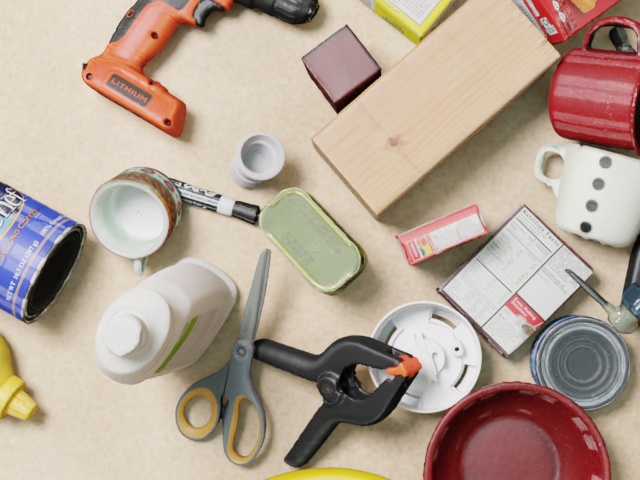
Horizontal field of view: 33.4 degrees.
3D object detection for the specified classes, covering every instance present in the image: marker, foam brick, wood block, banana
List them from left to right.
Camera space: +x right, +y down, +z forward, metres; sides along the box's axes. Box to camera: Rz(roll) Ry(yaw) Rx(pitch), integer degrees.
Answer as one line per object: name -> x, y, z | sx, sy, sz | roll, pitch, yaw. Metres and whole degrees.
marker -> -0.110, -0.039, 0.989 | 0.121, 0.020, 0.020 | 18, 89, 4
banana -> -0.015, 0.240, 0.957 | 0.197, 0.037, 0.069 | -17, 64, -3
foam brick -> 0.020, -0.151, 0.957 | 0.051, 0.078, 0.053 | -37, 85, 2
wood block -> 0.099, -0.120, 0.945 | 0.206, 0.090, 0.091 | -41, 87, 1

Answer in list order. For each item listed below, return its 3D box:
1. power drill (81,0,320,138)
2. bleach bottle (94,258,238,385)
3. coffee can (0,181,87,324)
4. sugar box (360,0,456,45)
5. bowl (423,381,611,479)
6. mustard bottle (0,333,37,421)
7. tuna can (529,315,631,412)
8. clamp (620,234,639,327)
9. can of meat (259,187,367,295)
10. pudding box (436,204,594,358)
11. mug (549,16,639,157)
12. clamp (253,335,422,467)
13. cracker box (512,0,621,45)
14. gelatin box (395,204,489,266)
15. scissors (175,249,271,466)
power drill -> -0.117, -0.192, 0.978 | 0.184, 0.057, 0.187 | 29, 87, 7
bleach bottle -> -0.128, 0.064, 0.870 | 0.068, 0.251, 0.102 | 30, 90, 4
coffee can -> -0.297, -0.002, 0.957 | 0.140, 0.103, 0.103 | 28, 89, 4
sugar box -> 0.111, -0.276, 0.973 | 0.093, 0.048, 0.176 | 40, 87, 3
bowl -> 0.171, 0.204, 0.944 | 0.162, 0.055, 0.162 | 0, 88, 4
mustard bottle -> -0.344, 0.109, 0.978 | 0.191, 0.058, 0.096 | 31, 84, 4
tuna can -> 0.233, 0.110, 0.955 | 0.086, 0.033, 0.086 | 0, 88, 3
clamp -> 0.354, 0.008, 0.951 | 0.164, 0.036, 0.210 | 39, 87, 5
can of meat -> -0.006, 0.001, 0.949 | 0.057, 0.084, 0.102 | -44, 86, 1
pudding box -> 0.175, 0.037, 0.960 | 0.113, 0.039, 0.090 | -45, 86, -1
mug -> 0.250, -0.133, 0.917 | 0.082, 0.093, 0.117 | 15, 119, 36
clamp -> 0.008, 0.121, 0.936 | 0.172, 0.039, 0.120 | -32, 86, 33
cracker box -> 0.240, -0.296, 0.924 | 0.213, 0.072, 0.164 | -36, 102, -5
gelatin box -> 0.106, -0.004, 0.940 | 0.073, 0.089, 0.030 | -23, 89, 2
scissors -> -0.087, 0.105, 0.960 | 0.096, 0.016, 0.202 | 2, 101, 16
